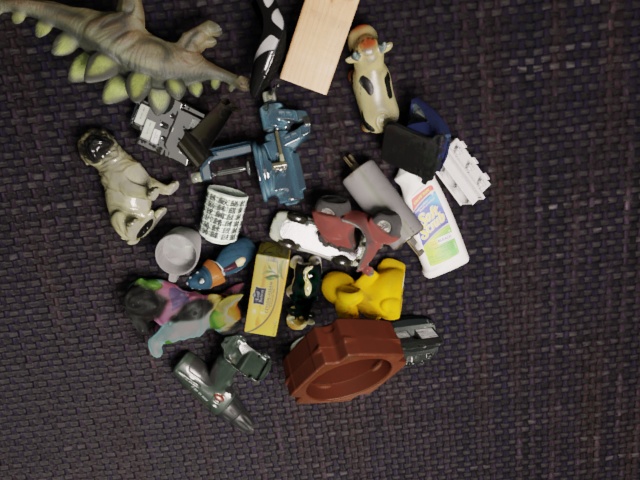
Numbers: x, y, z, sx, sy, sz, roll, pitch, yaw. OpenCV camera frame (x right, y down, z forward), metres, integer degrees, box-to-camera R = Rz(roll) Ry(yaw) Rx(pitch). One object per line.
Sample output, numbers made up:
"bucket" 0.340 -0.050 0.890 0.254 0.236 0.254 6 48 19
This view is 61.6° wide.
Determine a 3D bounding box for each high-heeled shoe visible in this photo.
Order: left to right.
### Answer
"high-heeled shoe" -0.120 -0.385 0.942 0.145 0.086 0.248 22 85 3

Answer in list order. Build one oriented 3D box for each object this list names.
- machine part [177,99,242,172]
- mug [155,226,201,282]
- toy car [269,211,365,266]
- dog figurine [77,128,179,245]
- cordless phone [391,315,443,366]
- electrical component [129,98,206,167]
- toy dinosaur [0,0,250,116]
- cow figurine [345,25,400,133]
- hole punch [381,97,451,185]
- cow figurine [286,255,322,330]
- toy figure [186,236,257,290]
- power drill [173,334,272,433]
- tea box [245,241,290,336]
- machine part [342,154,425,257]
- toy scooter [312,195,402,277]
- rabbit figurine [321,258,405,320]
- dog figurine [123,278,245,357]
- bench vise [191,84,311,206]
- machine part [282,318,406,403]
"machine part" -0.200 -0.195 0.962 0.139 0.039 0.084 -43 66 18
"mug" -0.273 0.024 1.065 0.081 0.107 0.109 10 110 -3
"toy car" -0.002 -0.003 1.094 0.202 0.056 0.073 17 98 -8
"dog figurine" -0.398 -0.102 1.041 0.191 0.121 0.172 34 99 3
"cordless phone" 0.173 0.255 1.167 0.146 0.089 0.184 -2 130 -26
"electrical component" -0.288 -0.218 1.021 0.134 0.058 0.114 26 101 -9
"toy dinosaur" -0.338 -0.336 0.923 0.471 0.105 0.198 20 78 -9
"cow figurine" 0.093 -0.290 0.978 0.085 0.127 0.194 -16 108 0
"hole punch" 0.185 -0.182 0.984 0.116 0.142 0.092 31 61 15
"cow figurine" -0.032 0.119 1.105 0.068 0.098 0.167 5 105 -10
"toy figure" -0.196 0.053 1.072 0.154 0.064 0.057 -38 100 -22
"power drill" -0.187 0.300 1.140 0.232 0.086 0.207 40 132 -6
"tea box" -0.106 0.098 1.097 0.068 0.098 0.169 11 107 -4
"machine part" 0.122 -0.068 1.041 0.079 0.079 0.243 -36 85 8
"toy scooter" 0.063 -0.005 1.015 0.184 0.075 0.135 18 117 26
"rabbit figurine" 0.081 0.114 1.094 0.173 0.162 0.121 12 118 13
"dog figurine" -0.262 0.129 1.099 0.219 0.108 0.191 -27 102 1
"bench vise" -0.129 -0.164 1.013 0.241 0.129 0.223 -12 103 -3
"machine part" 0.045 0.233 1.035 0.201 0.087 0.201 7 138 -34
